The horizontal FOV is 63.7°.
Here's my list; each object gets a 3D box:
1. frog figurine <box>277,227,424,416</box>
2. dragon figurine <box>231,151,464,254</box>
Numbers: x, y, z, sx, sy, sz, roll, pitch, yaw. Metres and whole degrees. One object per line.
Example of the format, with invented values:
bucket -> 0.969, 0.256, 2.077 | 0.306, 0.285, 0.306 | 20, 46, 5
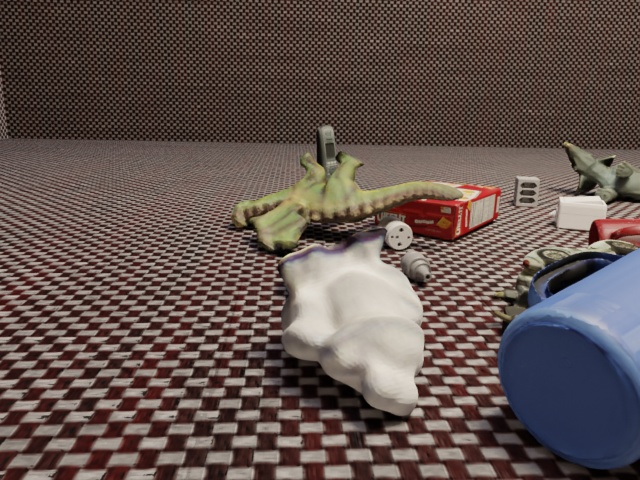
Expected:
frog figurine -> 0.038, 0.082, 0.450 | 0.137, 0.120, 0.162 | 1, 48, -38
dragon figurine -> 0.003, -0.043, 0.856 | 0.411, 0.120, 0.247 | 8, 40, 43
